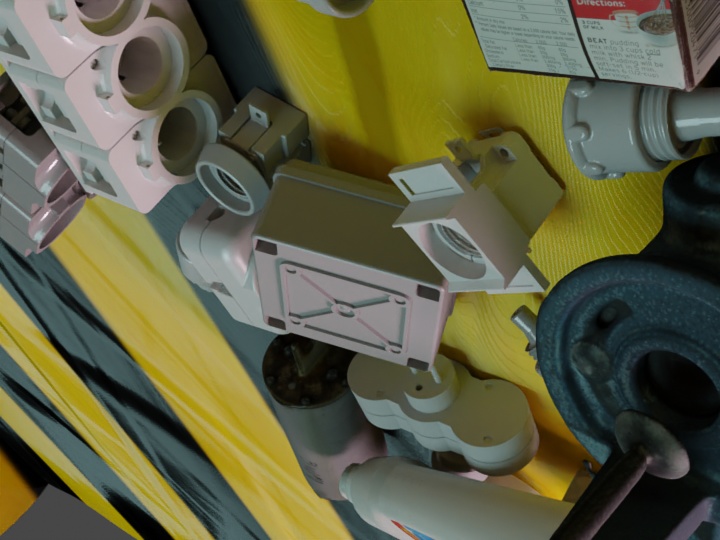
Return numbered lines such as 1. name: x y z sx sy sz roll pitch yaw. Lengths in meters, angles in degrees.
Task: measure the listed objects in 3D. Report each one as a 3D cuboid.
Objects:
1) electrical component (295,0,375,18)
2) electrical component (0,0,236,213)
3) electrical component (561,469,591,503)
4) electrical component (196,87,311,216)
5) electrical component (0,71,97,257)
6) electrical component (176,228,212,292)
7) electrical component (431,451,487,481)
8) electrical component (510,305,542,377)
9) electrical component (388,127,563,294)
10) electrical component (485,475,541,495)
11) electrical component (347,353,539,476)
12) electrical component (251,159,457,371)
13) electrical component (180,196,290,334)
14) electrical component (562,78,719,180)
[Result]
1. electrical component: -0.019 -0.131 0.459 0.046 0.040 0.040 25 153 41
2. electrical component: -0.134 -0.115 0.584 0.062 0.089 0.150 21 150 34
3. electrical component: 0.166 0.160 0.714 0.061 0.035 0.035 28 154 16
4. electrical component: -0.060 -0.065 0.611 0.048 0.055 0.066 30 155 18
5. electrical component: -0.199 -0.084 0.710 0.060 0.105 0.186 40 156 -4
6. electrical component: -0.115 -0.007 0.807 0.040 0.040 0.078 32 155 14
7. electrical component: 0.074 0.127 0.771 0.045 0.045 0.055 30 154 19
8. electrical component: 0.109 0.044 0.592 0.061 0.035 0.035 43 156 -4
9. electrical component: 0.058 -0.028 0.501 0.081 0.063 0.042 49 155 -21
10. electrical component: 0.106 0.196 0.823 0.099 0.064 0.099 31 155 16
11. electrical component: 0.049 0.080 0.714 0.138 0.052 0.073 19 150 35
12. electrical component: 0.000 0.000 0.606 0.109 0.056 0.108 16 152 8
13. electrical component: -0.069 -0.004 0.732 0.059 0.053 0.095 14 146 43
14. electrical component: 0.110 -0.058 0.402 0.062 0.048 0.048 3 139 42
